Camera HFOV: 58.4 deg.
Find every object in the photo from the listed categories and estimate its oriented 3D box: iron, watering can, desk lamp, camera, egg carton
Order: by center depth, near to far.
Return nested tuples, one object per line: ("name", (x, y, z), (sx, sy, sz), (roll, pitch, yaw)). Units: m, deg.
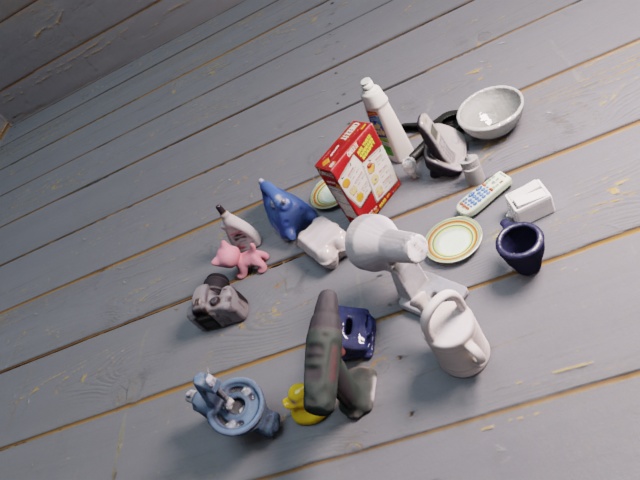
("watering can", (0.230, 0.159, 1.042), (0.172, 0.195, 0.101), (14, 60, 41))
("desk lamp", (0.172, 0.048, 1.171), (0.202, 0.214, 0.118), (20, 65, 44))
("egg carton", (0.013, 0.005, 1.430), (0.107, 0.070, 0.149), (-43, 41, -9))
("camera", (-0.262, 0.144, 1.459), (0.143, 0.101, 0.137), (-17, 44, 21))
("iron", (-0.116, -0.108, 1.568), (0.119, 0.142, 0.257), (-41, 41, -6))

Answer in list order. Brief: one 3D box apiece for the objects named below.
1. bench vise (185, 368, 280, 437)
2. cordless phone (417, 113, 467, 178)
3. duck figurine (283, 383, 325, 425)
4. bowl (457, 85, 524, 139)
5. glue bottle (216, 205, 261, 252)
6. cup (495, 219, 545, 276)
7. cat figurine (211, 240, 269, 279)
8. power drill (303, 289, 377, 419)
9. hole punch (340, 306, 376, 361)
("bench vise", (-0.210, 0.332, 1.154), (0.207, 0.220, 0.121), (-14, 45, 23))
("cordless phone", (0.291, -0.257, 1.403), (0.094, 0.186, 0.147), (-10, 47, 27))
("duck figurine", (-0.025, 0.316, 1.147), (0.104, 0.086, 0.077), (-30, 41, 7))
("bowl", (0.433, -0.308, 1.441), (0.167, 0.075, 0.167), (-18, 43, 19))
("glue bottle", (-0.232, -0.036, 1.554), (0.078, 0.174, 0.037), (-22, 43, 15))
("cup", (0.398, 0.018, 1.140), (0.091, 0.095, 0.117), (-30, 41, 6))
("cat figurine", (-0.216, 0.043, 1.510), (0.127, 0.118, 0.067), (-19, 43, 18))
("power drill", (0.034, 0.238, 1.088), (0.075, 0.209, 0.229), (-11, 46, 26))
("hole punch", (0.060, 0.190, 1.206), (0.101, 0.091, 0.108), (-13, 46, 24))
